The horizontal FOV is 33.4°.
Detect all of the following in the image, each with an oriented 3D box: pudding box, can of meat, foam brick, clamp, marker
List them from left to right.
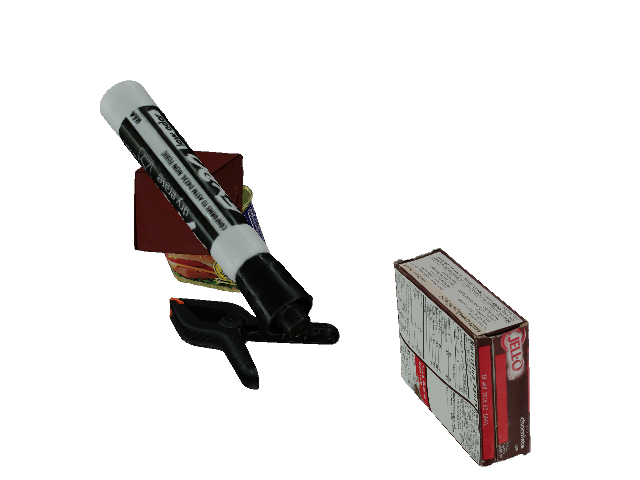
[{"bbox_3d":[-0.085,-0.026,0.696,0.051,0.053,0.078,5,17,10],"label":"foam brick"},{"bbox_3d":[-0.041,-0.012,0.374,0.020,0.020,0.121,0,42,-51],"label":"marker"},{"bbox_3d":[-0.099,-0.004,0.952,0.102,0.084,0.057,10,46,31],"label":"can of meat"},{"bbox_3d":[-0.105,0.113,1.262,0.210,0.036,0.164,15,23,26],"label":"clamp"},{"bbox_3d":[0.085,0.068,0.647,0.039,0.090,0.114,-14,27,-18],"label":"pudding box"}]
